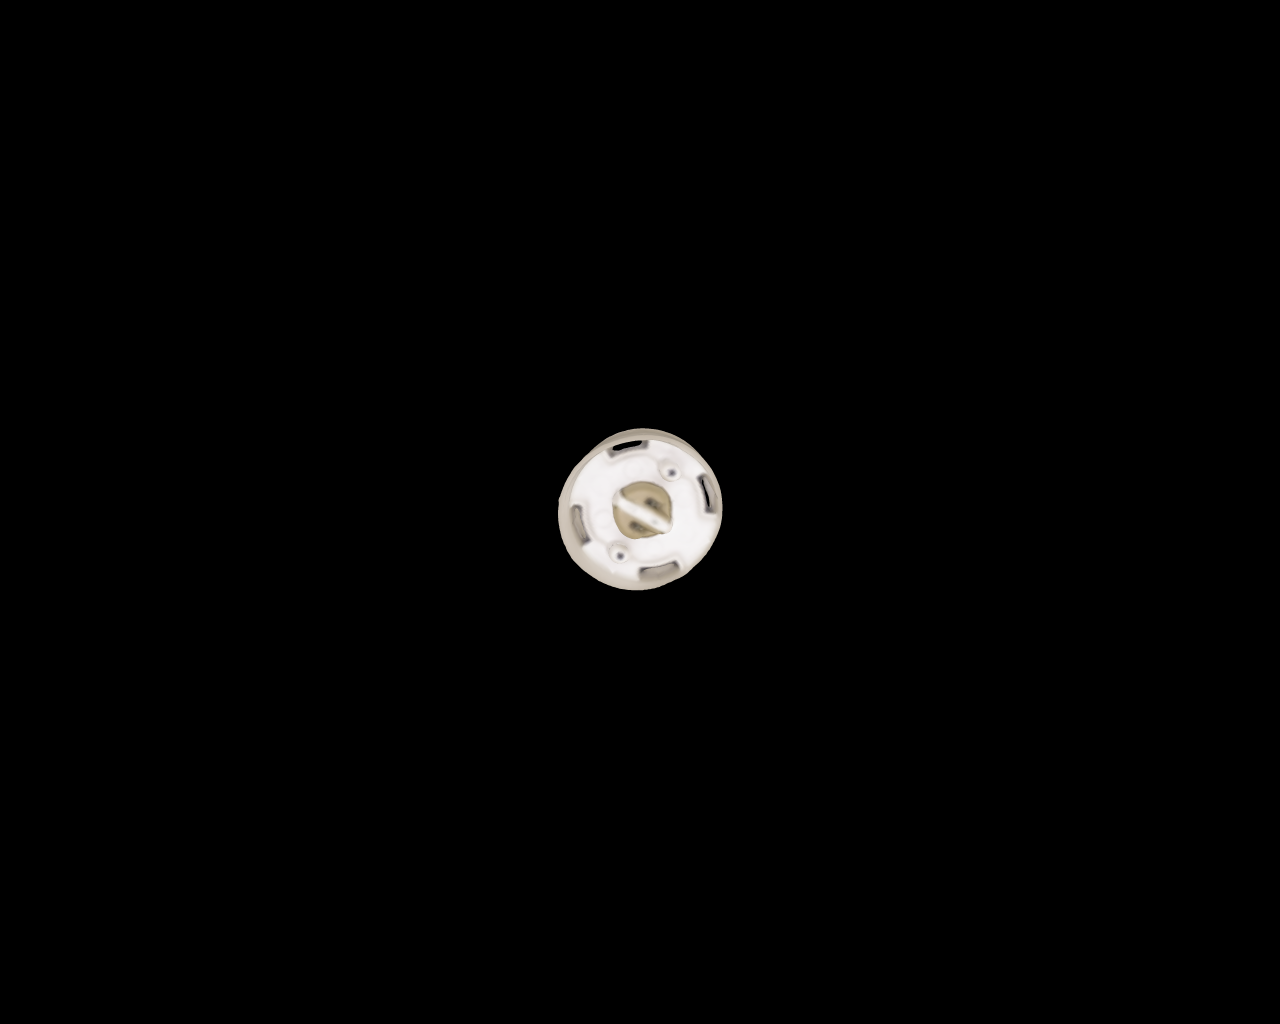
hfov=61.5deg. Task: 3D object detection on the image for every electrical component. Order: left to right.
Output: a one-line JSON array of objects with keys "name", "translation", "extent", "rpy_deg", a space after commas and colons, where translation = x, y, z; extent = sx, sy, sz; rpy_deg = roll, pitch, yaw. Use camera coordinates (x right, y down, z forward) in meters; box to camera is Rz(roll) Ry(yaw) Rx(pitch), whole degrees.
[{"name": "electrical component", "translation": [0.001, -0.003, 0.650], "extent": [0.099, 0.099, 0.064], "rpy_deg": [0, 16, 0]}]
